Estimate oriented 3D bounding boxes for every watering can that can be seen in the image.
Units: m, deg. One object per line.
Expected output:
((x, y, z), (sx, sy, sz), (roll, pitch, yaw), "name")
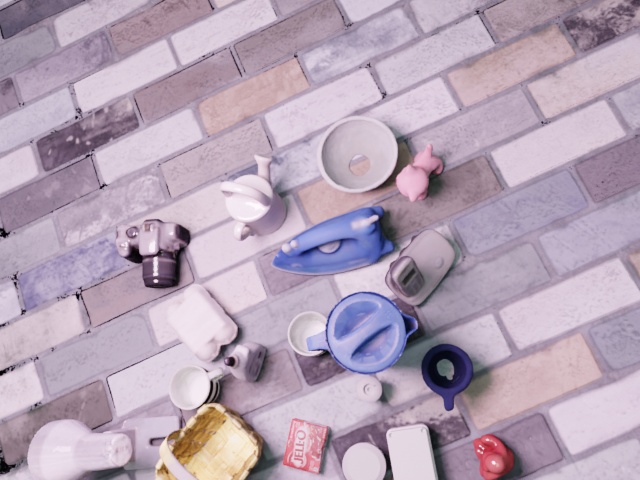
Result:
((-0.138, -0.087, 1.149), (0.100, 0.194, 0.173), (-5, 77, 9), "watering can")

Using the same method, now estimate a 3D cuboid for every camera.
((-0.358, 0.031, 1.209), (0.143, 0.101, 0.137), (-5, 77, 9), "camera")

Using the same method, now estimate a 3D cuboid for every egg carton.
((-0.243, 0.170, 1.174), (0.107, 0.069, 0.150), (-45, 74, -2), "egg carton")

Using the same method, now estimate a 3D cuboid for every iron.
((0.010, 0.004, 1.130), (0.258, 0.141, 0.118), (-17, 75, 6), "iron")

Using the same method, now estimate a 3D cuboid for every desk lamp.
((-0.396, 0.390, 1.076), (0.203, 0.214, 0.118), (-8, 76, 8), "desk lamp")

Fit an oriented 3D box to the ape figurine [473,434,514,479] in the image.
((0.308, 0.391, 1.017), (0.076, 0.092, 0.078), (21, 82, 14), "ape figurine")

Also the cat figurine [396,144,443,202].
((0.195, -0.133, 1.141), (0.067, 0.118, 0.128), (27, 83, 15), "cat figurine")

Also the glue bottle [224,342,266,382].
((-0.149, 0.231, 1.090), (0.037, 0.173, 0.078), (16, 81, 13), "glue bottle")

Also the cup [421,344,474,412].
((0.235, 0.254, 1.059), (0.091, 0.095, 0.118), (-4, 77, 9), "cup")

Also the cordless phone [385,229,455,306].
((0.185, 0.042, 1.069), (0.094, 0.185, 0.148), (35, 85, 16), "cordless phone")

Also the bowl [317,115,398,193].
((0.081, -0.169, 1.192), (0.167, 0.075, 0.167), (-2, 77, 9), "bowl")
